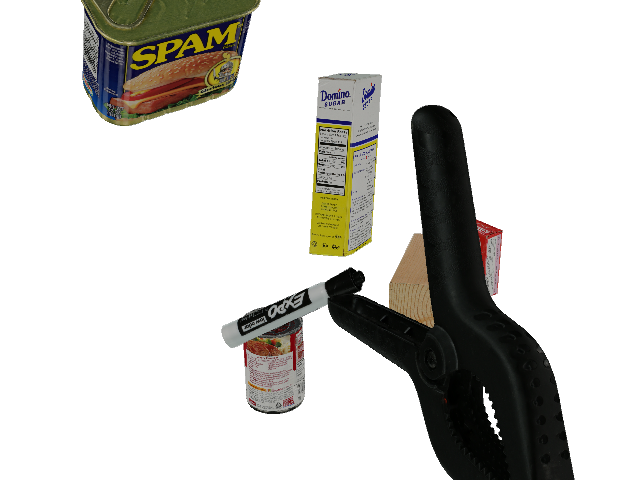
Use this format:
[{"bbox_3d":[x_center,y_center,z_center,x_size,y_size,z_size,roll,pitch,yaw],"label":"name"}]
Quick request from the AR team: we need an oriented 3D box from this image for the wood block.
[{"bbox_3d":[0.168,0.067,1.630,0.091,0.090,0.206,4,22,14],"label":"wood block"}]

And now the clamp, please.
[{"bbox_3d":[0.070,0.047,0.531,0.036,0.165,0.210,-7,44,-26],"label":"clamp"}]

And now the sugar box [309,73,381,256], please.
[{"bbox_3d":[0.025,-0.078,1.072,0.048,0.176,0.093,5,12,19],"label":"sugar box"}]

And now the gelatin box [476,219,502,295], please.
[{"bbox_3d":[0.181,0.018,1.292,0.030,0.089,0.073,-21,33,-34],"label":"gelatin box"}]

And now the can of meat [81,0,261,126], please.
[{"bbox_3d":[-0.093,-0.122,0.642,0.102,0.057,0.084,-21,-23,-23],"label":"can of meat"}]

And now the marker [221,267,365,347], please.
[{"bbox_3d":[-0.020,0.050,0.800,0.121,0.020,0.020,-25,-9,21],"label":"marker"}]

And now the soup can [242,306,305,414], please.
[{"bbox_3d":[-0.052,0.134,1.195,0.068,0.102,0.068,-1,25,0],"label":"soup can"}]
